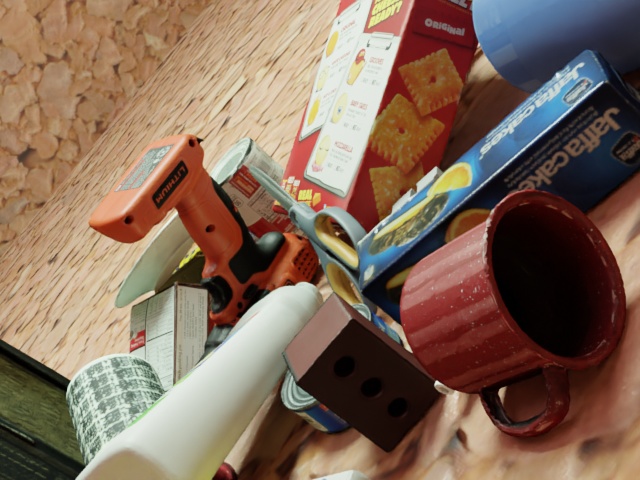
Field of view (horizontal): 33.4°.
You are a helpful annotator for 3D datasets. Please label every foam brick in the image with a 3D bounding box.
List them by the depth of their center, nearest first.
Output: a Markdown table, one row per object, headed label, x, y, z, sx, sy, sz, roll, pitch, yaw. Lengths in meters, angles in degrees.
| label | x | y | z | sx | sy | sz | roll | pitch | yaw |
| --- | --- | --- | --- | --- | --- | --- | --- | --- | --- |
| foam brick | 0.025 | 0.079 | 0.638 | 0.053 | 0.078 | 0.051 | -50 | 20 | 4 |

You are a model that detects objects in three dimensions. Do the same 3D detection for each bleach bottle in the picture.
| label | x | y | z | sx | sy | sz | roll | pitch | yaw |
| --- | --- | --- | --- | --- | --- | --- | --- | --- | --- |
| bleach bottle | -0.067 | 0.107 | 0.758 | 0.103 | 0.068 | 0.250 | -47 | 0 | 38 |

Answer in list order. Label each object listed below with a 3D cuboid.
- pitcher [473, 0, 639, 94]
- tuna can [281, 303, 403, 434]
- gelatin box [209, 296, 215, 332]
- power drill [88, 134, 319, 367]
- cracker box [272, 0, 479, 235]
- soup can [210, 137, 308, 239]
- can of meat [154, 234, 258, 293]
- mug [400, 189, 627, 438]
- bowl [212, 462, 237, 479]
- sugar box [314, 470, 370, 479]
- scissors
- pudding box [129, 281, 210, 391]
| label | x | y | z | sx | sy | sz | roll | pitch | yaw |
| --- | --- | --- | --- | --- | --- | --- | --- | --- | --- |
| pitcher | 0.199 | -0.180 | 0.643 | 0.149 | 0.145 | 0.243 | -61 | 19 | -22 |
| tuna can | 0.015 | 0.086 | 0.713 | 0.086 | 0.033 | 0.086 | -43 | 20 | 19 |
| gelatin box | -0.113 | 0.084 | 1.011 | 0.089 | 0.030 | 0.073 | -19 | 36 | 52 |
| power drill | -0.094 | 0.025 | 0.844 | 0.057 | 0.187 | 0.184 | -6 | 42 | 43 |
| cracker box | 0.048 | -0.108 | 0.856 | 0.164 | 0.072 | 0.214 | 12 | 83 | 69 |
| soup can | -0.048 | -0.038 | 0.983 | 0.069 | 0.102 | 0.068 | -43 | 21 | 20 |
| can of meat | -0.109 | 0.022 | 1.081 | 0.102 | 0.057 | 0.083 | -33 | 22 | 40 |
| mug | 0.097 | 0.043 | 0.548 | 0.082 | 0.093 | 0.117 | -34 | 60 | 51 |
| bowl | -0.131 | 0.215 | 0.768 | 0.162 | 0.055 | 0.162 | -43 | 20 | 20 |
| sugar box | -0.036 | 0.192 | 0.611 | 0.177 | 0.048 | 0.093 | -31 | 25 | 47 |
| scissors | -0.005 | 0.001 | 0.812 | 0.016 | 0.096 | 0.202 | -22 | 20 | -18 |
| pudding box | -0.135 | 0.102 | 0.948 | 0.090 | 0.039 | 0.113 | -25 | 61 | 49 |
